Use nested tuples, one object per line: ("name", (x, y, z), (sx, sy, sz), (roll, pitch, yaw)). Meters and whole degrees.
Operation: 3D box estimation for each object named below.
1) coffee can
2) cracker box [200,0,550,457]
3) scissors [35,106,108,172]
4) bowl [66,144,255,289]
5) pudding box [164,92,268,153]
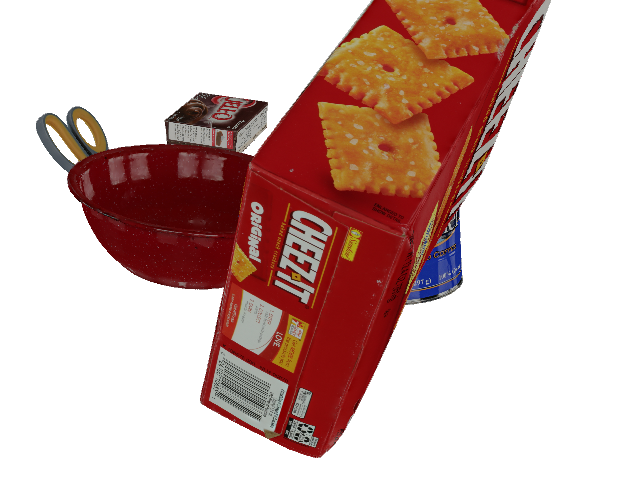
("coffee can", (0.059, -0.032, 0.844), (0.103, 0.140, 0.103), (-4, 19, 1))
("cracker box", (0.031, -0.029, 0.494), (0.072, 0.164, 0.213), (26, 49, 9))
("scissors", (-0.212, -0.058, 1.093), (0.016, 0.201, 0.096), (-27, 26, 27))
("bowl", (-0.084, -0.012, 0.694), (0.162, 0.055, 0.162), (7, 22, -3))
("pudding box", (-0.121, -0.137, 1.256), (0.090, 0.039, 0.113), (9, 29, 13))
